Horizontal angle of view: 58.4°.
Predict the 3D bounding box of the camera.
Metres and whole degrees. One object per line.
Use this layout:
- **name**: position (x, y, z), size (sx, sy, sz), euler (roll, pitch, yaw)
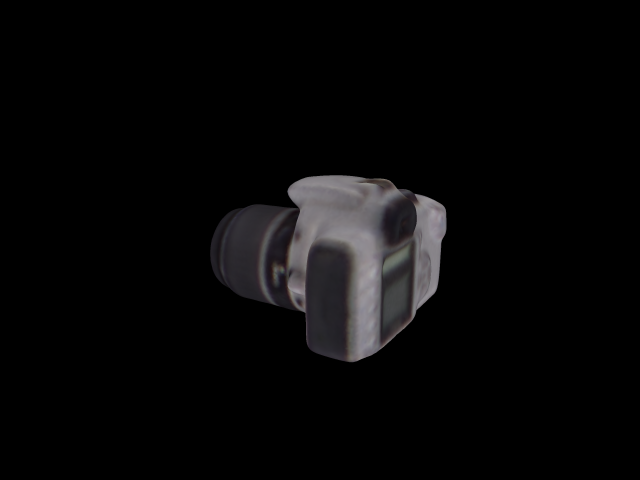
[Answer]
- **camera**: position (0.004, 0.001, 0.400), size (0.136, 0.101, 0.143), euler (9, 19, 29)
